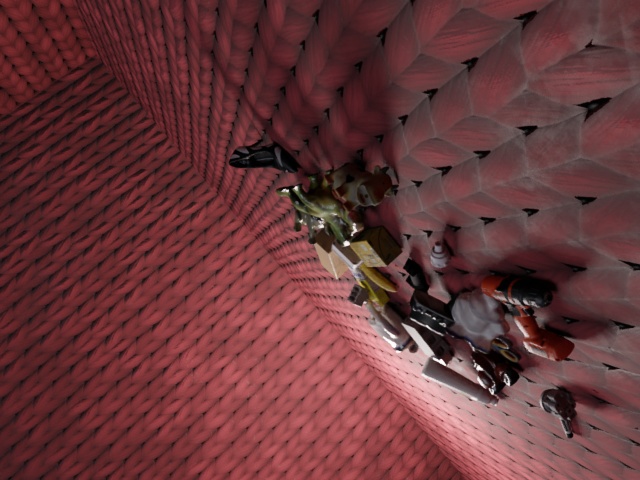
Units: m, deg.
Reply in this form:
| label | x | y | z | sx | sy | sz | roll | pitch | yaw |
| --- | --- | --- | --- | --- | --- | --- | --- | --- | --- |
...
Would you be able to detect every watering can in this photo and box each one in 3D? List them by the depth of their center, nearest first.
| label | x | y | z | sx | sy | sz | roll | pitch | yaw |
| --- | --- | --- | --- | --- | --- | --- | --- | --- | --- |
| watering can | 0.249 | 0.306 | 1.953 | 0.104 | 0.224 | 0.348 | -44 | 3 | 2 |

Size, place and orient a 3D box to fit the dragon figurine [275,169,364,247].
| label | x | y | z | sx | sy | sz | roll | pitch | yaw |
| --- | --- | --- | --- | --- | --- | --- | --- | --- | --- |
| dragon figurine | 0.005 | -0.076 | 1.501 | 0.123 | 0.241 | 0.409 | -35 | 12 | -19 |

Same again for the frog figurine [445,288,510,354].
| label | x | y | z | sx | sy | sz | roll | pitch | yaw |
| --- | --- | --- | --- | --- | --- | --- | --- | --- | --- |
| frog figurine | 0.375 | 0.163 | 1.187 | 0.123 | 0.156 | 0.139 | -6 | 32 | -32 |
